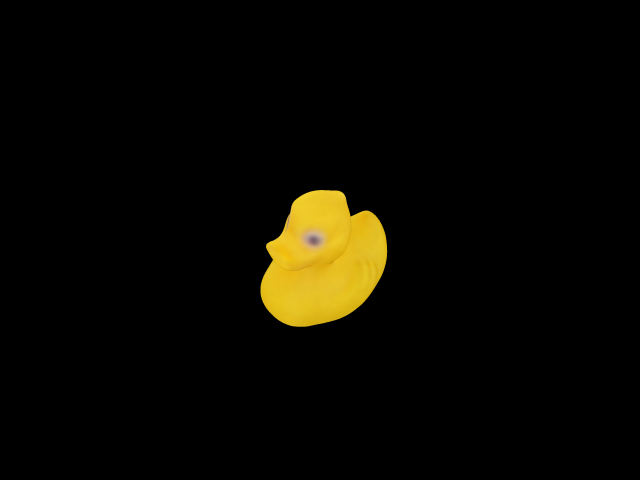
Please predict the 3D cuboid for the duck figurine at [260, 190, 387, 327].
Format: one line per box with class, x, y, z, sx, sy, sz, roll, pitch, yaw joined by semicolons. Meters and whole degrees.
duck figurine;0.004;0.001;0.400;0.105;0.086;0.077;-32;54;-27
